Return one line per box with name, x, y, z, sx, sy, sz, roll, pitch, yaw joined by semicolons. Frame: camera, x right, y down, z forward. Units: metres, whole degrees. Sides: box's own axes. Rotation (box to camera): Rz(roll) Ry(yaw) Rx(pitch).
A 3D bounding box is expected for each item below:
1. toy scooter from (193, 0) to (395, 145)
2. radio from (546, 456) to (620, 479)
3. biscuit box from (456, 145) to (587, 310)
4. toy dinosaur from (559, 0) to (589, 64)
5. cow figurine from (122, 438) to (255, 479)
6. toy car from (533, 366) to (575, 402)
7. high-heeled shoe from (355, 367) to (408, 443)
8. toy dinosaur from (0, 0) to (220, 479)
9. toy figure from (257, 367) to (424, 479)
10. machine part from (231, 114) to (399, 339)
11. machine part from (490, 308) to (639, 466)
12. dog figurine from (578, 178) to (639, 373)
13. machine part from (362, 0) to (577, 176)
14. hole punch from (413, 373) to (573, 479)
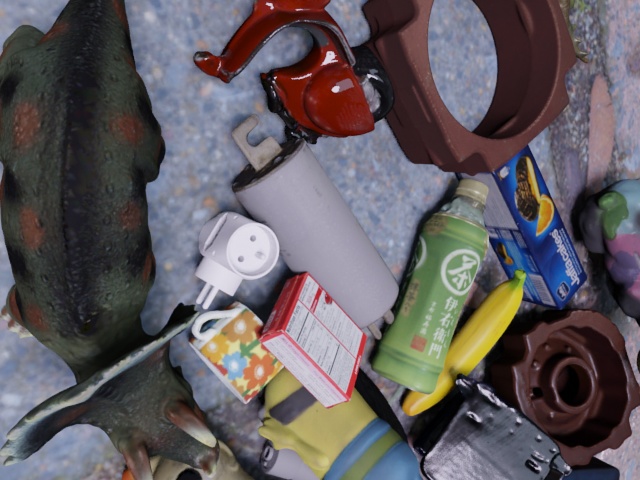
toy scooter;-0.023;-0.146;0.451;0.135;0.075;0.183;-32;129;2
radio;0.307;0.389;0.699;0.131;0.073;0.229;6;95;-30
biscuit box;0.235;-0.014;0.619;0.063;0.059;0.202;-42;113;-18
toy dinosaur;0.211;-0.406;0.540;0.198;0.105;0.470;-23;111;-28
cow figurine;-0.062;0.242;0.457;0.127;0.085;0.194;-34;111;7
toy car;0.273;0.215;0.670;0.202;0.053;0.089;-39;96;-19
high-heeled shoe;0.030;0.258;0.552;0.145;0.086;0.248;-24;88;9
toy dinosaur;-0.145;-0.031;0.337;0.131;0.192;0.404;-8;101;-30
toy figure;0.025;0.176;0.471;0.089;0.180;0.082;-48;153;-13
machine part;-0.001;-0.001;0.483;0.079;0.079;0.243;-43;114;-18
machine part;0.285;0.167;0.626;0.179;0.056;0.179;3;80;-16
dog figurine;0.388;0.054;0.623;0.191;0.108;0.219;49;34;-25
machine part;0.149;-0.183;0.539;0.201;0.087;0.200;-39;112;-18
hole punch;0.171;0.222;0.568;0.142;0.092;0.116;39;82;12
